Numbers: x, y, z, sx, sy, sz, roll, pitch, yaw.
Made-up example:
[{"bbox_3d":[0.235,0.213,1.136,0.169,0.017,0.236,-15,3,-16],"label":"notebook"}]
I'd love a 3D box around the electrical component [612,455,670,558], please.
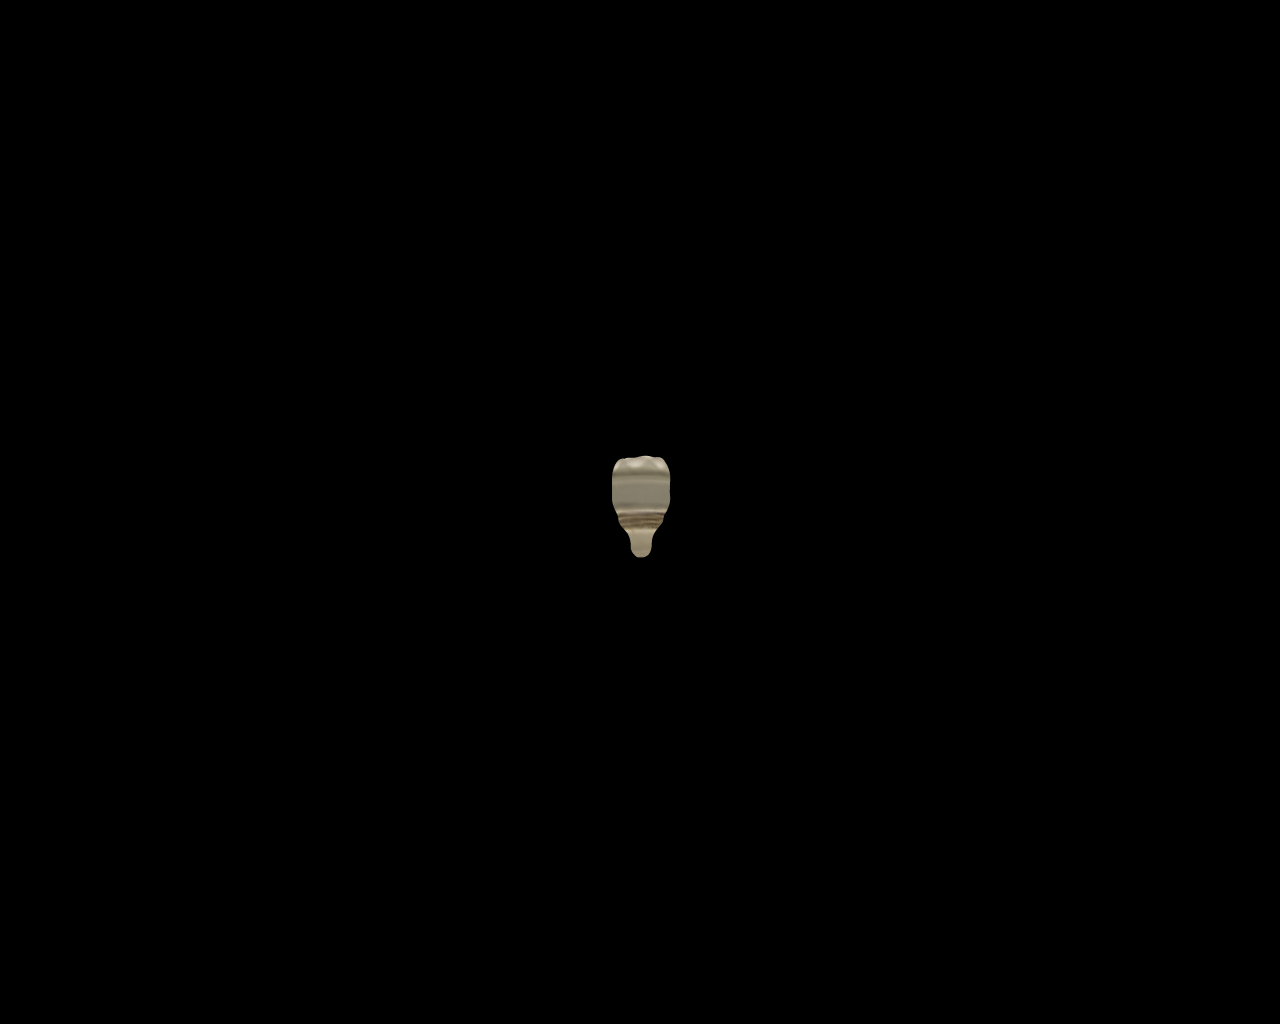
[{"bbox_3d":[0.001,-0.003,0.650,0.035,0.061,0.035,0,-3,0],"label":"electrical component"}]
